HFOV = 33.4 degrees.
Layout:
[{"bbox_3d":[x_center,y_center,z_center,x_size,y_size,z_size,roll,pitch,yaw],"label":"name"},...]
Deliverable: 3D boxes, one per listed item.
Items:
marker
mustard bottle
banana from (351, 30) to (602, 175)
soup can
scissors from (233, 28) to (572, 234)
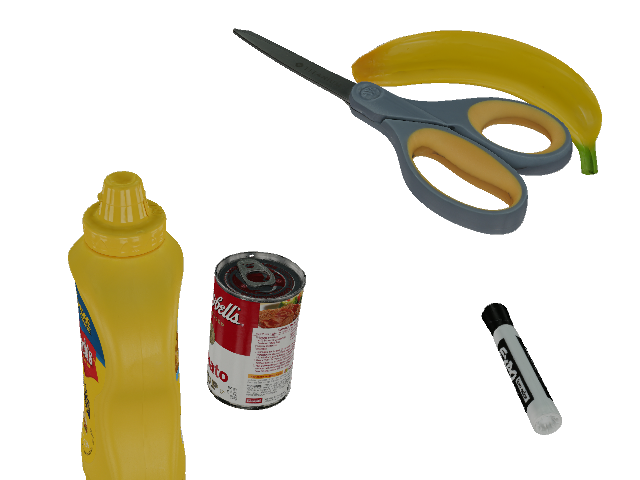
[{"bbox_3d":[0.132,0.081,0.711,0.020,0.020,0.121,0,33,-10],"label":"marker"},{"bbox_3d":[-0.102,0.051,0.568,0.058,0.192,0.096,-5,33,-15],"label":"mustard bottle"},{"bbox_3d":[0.123,-0.111,0.756,0.197,0.069,0.037,21,-2,-8],"label":"banana"},{"bbox_3d":[-0.050,0.068,0.811,0.068,0.102,0.068,6,29,-3],"label":"soup can"},{"bbox_3d":[0.045,-0.073,0.546,0.096,0.016,0.202,-24,50,-23],"label":"scissors"}]
